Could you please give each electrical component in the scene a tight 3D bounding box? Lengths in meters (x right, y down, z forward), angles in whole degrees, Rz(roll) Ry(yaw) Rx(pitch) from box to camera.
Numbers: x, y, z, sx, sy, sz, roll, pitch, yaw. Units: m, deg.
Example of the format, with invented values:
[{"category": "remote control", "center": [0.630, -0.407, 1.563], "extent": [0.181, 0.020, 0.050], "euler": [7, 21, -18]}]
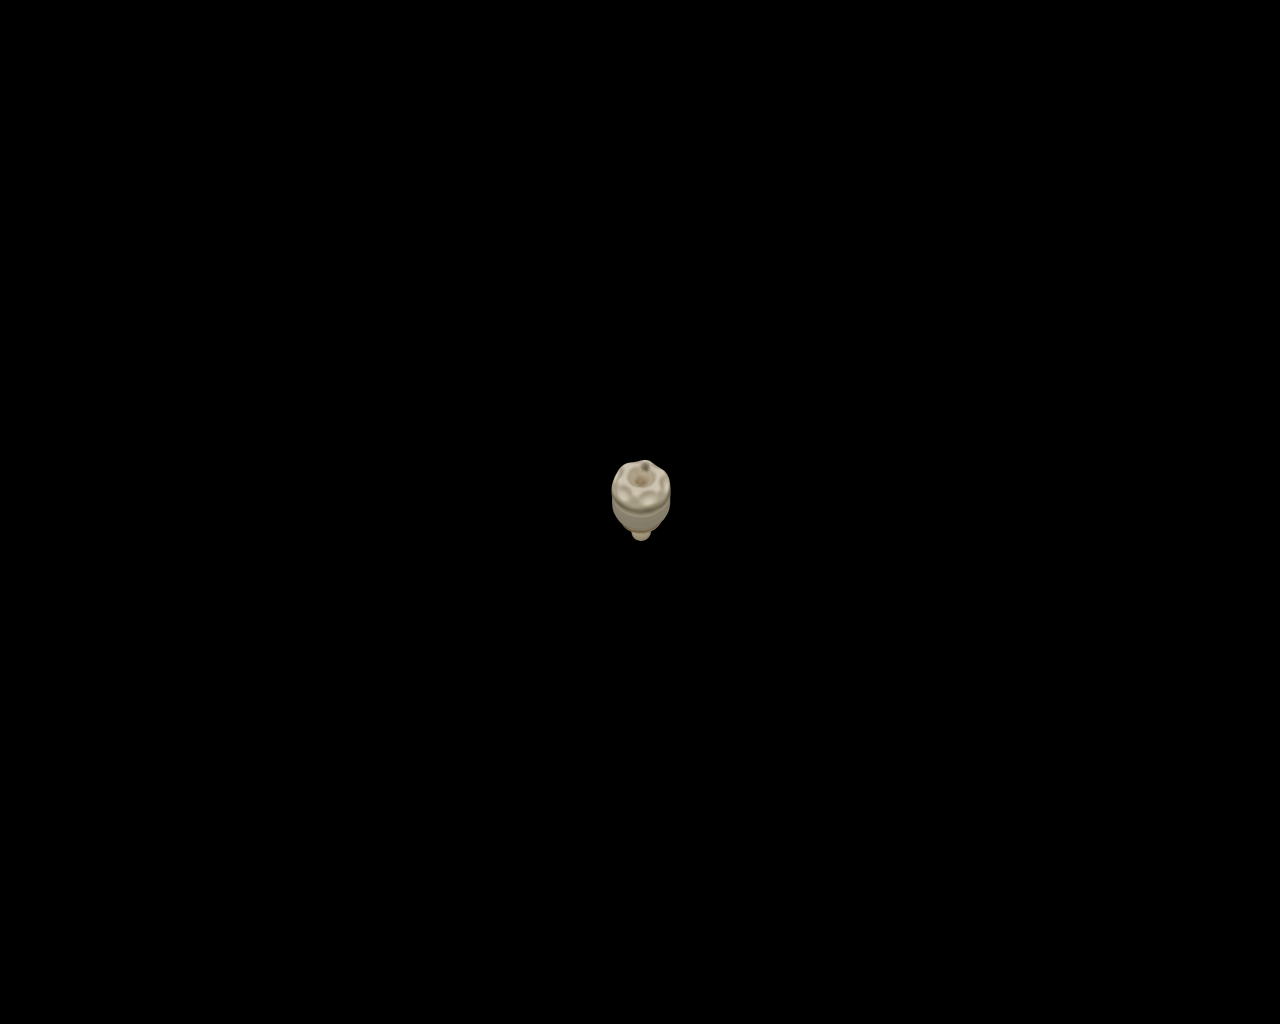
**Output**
[{"category": "electrical component", "center": [0.001, -0.003, 0.650], "extent": [0.035, 0.035, 0.061], "euler": [0, -37, 0]}]
